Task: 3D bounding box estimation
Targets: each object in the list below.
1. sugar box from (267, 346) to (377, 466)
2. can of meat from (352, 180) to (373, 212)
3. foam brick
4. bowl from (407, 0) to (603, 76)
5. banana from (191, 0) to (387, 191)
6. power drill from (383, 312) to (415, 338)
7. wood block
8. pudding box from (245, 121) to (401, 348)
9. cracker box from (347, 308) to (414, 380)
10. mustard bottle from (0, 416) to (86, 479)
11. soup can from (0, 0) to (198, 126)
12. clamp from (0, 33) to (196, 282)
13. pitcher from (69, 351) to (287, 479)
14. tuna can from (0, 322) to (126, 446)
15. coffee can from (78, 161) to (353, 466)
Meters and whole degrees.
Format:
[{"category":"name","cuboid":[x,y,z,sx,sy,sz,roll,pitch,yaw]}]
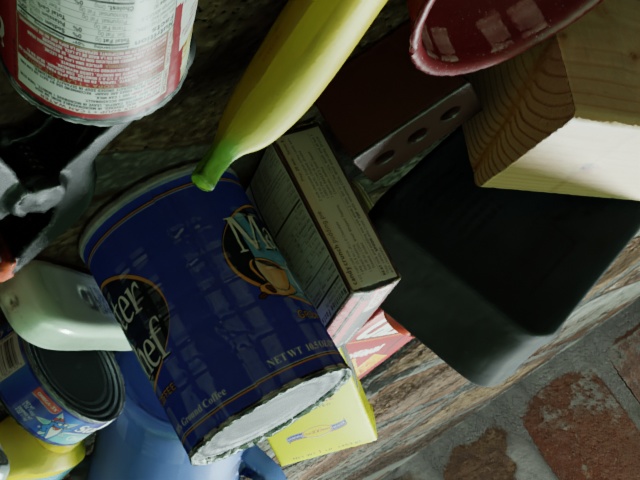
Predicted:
[{"category":"sugar box","cuboid":[-0.017,0.116,0.893,0.093,0.048,0.176,-17,135,5]},{"category":"can of meat","cuboid":[-0.001,0.011,0.775,0.084,0.057,0.102,-25,162,-10]},{"category":"foam brick","cuboid":[0.042,-0.078,0.600,0.078,0.051,0.053,-34,163,8]},{"category":"bowl","cuboid":[0.097,-0.147,0.492,0.162,0.055,0.162,-29,163,-10]},{"category":"banana","cuboid":[0.007,-0.101,0.466,0.198,0.037,0.069,-52,-164,34]},{"category":"power drill","cuboid":[0.137,-0.014,0.895,0.187,0.057,0.185,-13,134,-56]},{"category":"wood block","cuboid":[0.194,-0.082,0.646,0.205,0.090,0.091,3,156,-29]},{"category":"pudding box","cuboid":[-0.004,0.001,0.637,0.039,0.113,0.090,-18,159,-29]},{"category":"cracker box","cuboid":[0.015,0.093,1.004,0.214,0.072,0.163,-41,160,27]},{"category":"mustard bottle","cuboid":[-0.238,0.177,0.827,0.192,0.058,0.096,-41,156,31]},{"category":"soup can","cuboid":[-0.069,-0.092,0.338,0.068,0.068,0.102,-24,161,-24]},{"category":"clamp","cuboid":[-0.119,-0.036,0.463,0.120,0.039,0.172,-16,162,-25]},{"category":"pitcher","cuboid":[-0.108,0.169,0.846,0.149,0.145,0.243,-13,146,-24]},{"category":"tuna can","cuboid":[-0.158,0.080,0.641,0.034,0.086,0.086,-34,163,16]},{"category":"coffee can","cuboid":[-0.060,0.041,0.604,0.102,0.140,0.103,-28,163,-10]}]
